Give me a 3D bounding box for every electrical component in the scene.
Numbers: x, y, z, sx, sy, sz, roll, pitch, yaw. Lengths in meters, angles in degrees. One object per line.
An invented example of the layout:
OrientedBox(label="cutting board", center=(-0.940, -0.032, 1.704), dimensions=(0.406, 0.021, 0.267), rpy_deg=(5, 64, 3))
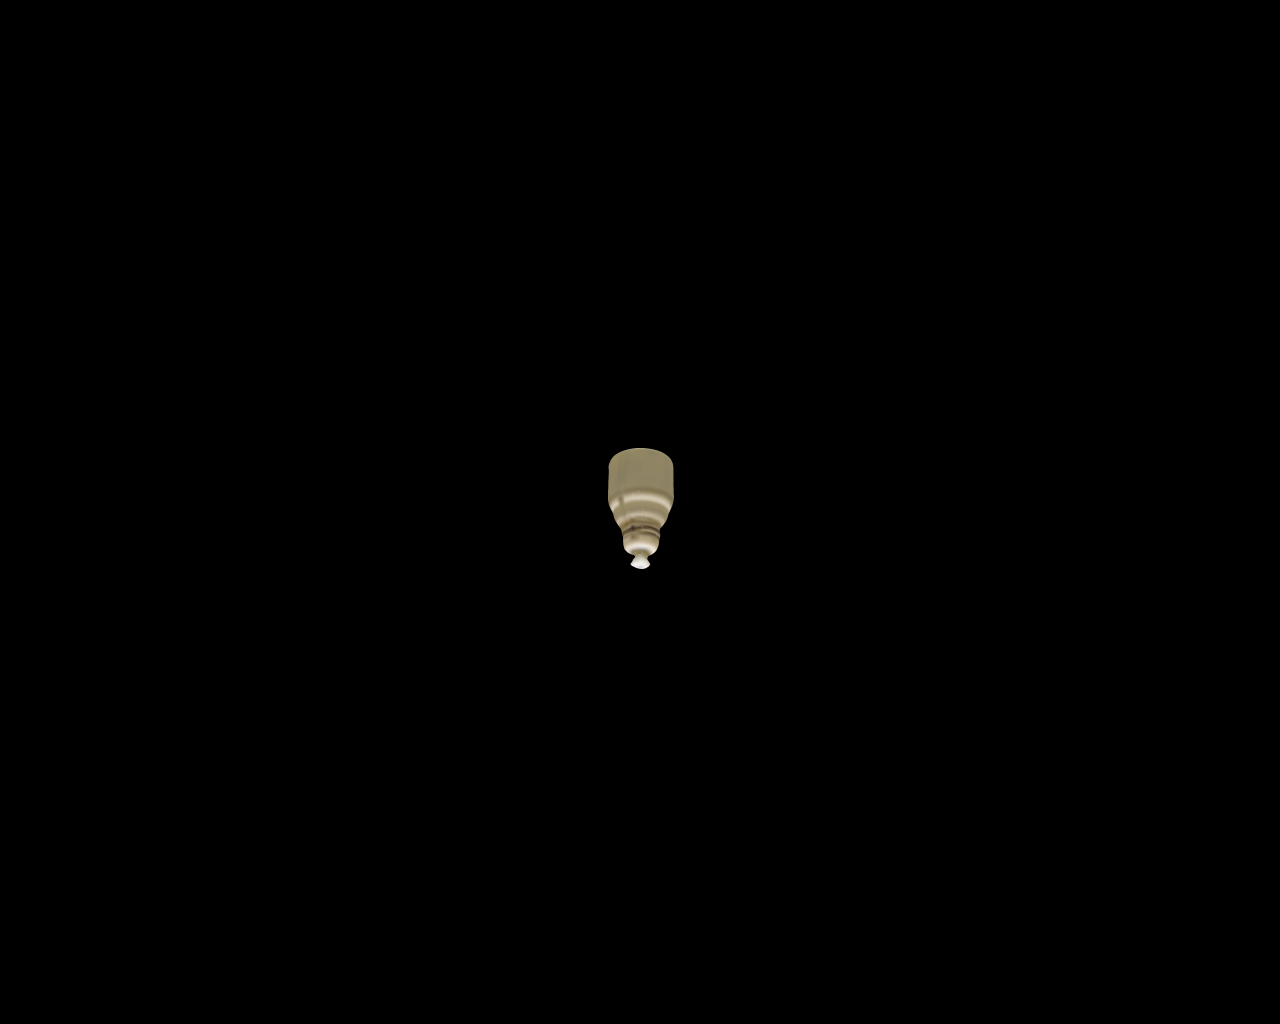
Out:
OrientedBox(label="electrical component", center=(0.001, -0.003, 0.650), dimensions=(0.040, 0.078, 0.040), rpy_deg=(0, -26, 0))
